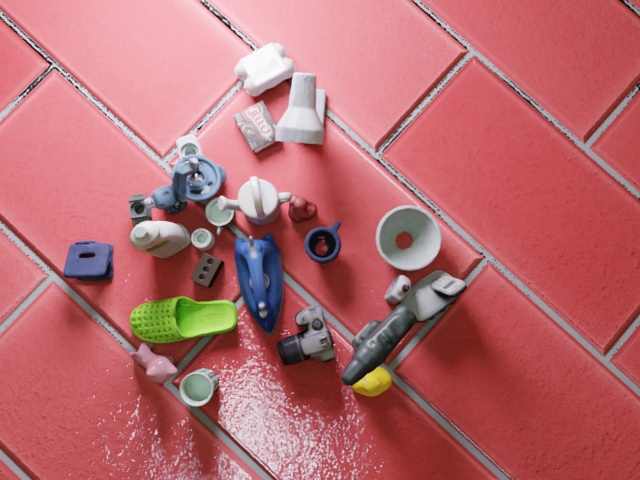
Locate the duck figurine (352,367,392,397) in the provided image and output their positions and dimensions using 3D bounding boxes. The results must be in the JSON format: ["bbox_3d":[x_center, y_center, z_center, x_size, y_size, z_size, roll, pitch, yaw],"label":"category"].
[{"bbox_3d":[0.130,0.354,1.423,0.104,0.086,0.077,-6,84,-2],"label":"duck figurine"}]

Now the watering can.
[{"bbox_3d":[-0.158,-0.095,1.409,0.173,0.194,0.101,-30,85,-4],"label":"watering can"}]

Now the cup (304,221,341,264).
[{"bbox_3d":[0.013,0.005,1.452,0.091,0.095,0.118,34,84,2],"label":"cup"}]

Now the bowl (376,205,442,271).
[{"bbox_3d":[0.223,-0.002,1.468,0.167,0.074,0.167,0,84,-1],"label":"bowl"}]

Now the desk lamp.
[{"bbox_3d":[-0.043,-0.314,1.425,0.118,0.213,0.203,4,84,-1],"label":"desk lamp"}]

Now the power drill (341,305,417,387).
[{"bbox_3d":[0.132,0.251,1.372,0.075,0.208,0.230,43,85,4],"label":"power drill"}]

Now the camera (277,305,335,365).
[{"bbox_3d":[-0.040,0.246,1.422,0.137,0.101,0.143,-19,85,-3],"label":"camera"}]

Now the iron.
[{"bbox_3d":[-0.147,0.111,1.414,0.118,0.141,0.258,-10,84,-2],"label":"iron"}]

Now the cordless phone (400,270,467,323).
[{"bbox_3d":[0.281,0.139,1.400,0.147,0.185,0.094,-39,86,-5],"label":"cordless phone"}]

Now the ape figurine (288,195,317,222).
[{"bbox_3d":[-0.050,-0.085,1.462,0.076,0.092,0.078,-38,86,-5],"label":"ape figurine"}]

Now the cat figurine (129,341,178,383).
[{"bbox_3d":[-0.408,0.305,1.398,0.128,0.117,0.067,31,84,2],"label":"cat figurine"}]

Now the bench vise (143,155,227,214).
[{"bbox_3d":[-0.330,-0.129,1.395,0.121,0.219,0.207,43,85,3],"label":"bench vise"}]

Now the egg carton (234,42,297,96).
[{"bbox_3d":[-0.144,-0.450,1.509,0.150,0.069,0.107,-31,85,-4],"label":"egg carton"}]

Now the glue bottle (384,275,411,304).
[{"bbox_3d":[0.198,0.121,1.405,0.037,0.173,0.078,33,84,3],"label":"glue bottle"}]

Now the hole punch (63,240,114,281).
[{"bbox_3d":[-0.580,0.050,1.434,0.108,0.091,0.101,-2,84,-2],"label":"hole punch"}]
